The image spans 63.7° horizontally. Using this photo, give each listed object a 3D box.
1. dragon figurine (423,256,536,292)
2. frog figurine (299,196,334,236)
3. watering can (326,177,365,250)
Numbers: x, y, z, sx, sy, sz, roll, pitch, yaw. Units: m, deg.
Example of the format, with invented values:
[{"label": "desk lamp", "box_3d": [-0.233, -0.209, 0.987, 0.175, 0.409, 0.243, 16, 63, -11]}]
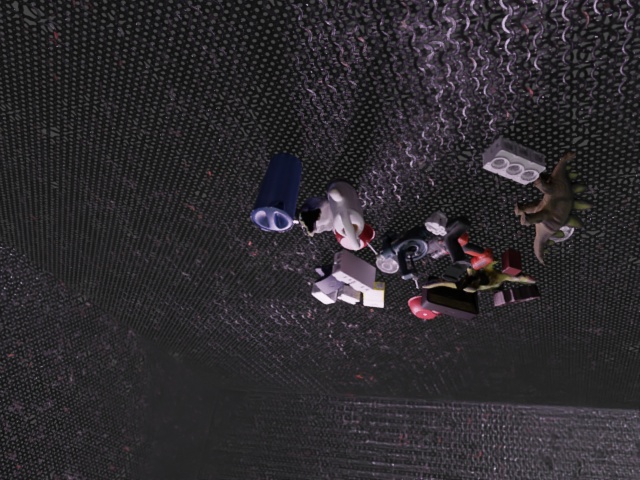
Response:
[{"label": "dragon figurine", "box_3d": [0.642, 0.175, 2.053, 0.407, 0.125, 0.240, -15, -33, 36]}, {"label": "frog figurine", "box_3d": [0.006, -0.092, 1.831, 0.123, 0.135, 0.161, 15, 22, 33]}, {"label": "watering can", "box_3d": [0.076, -0.115, 1.664, 0.104, 0.230, 0.340, -17, -40, 7]}]
